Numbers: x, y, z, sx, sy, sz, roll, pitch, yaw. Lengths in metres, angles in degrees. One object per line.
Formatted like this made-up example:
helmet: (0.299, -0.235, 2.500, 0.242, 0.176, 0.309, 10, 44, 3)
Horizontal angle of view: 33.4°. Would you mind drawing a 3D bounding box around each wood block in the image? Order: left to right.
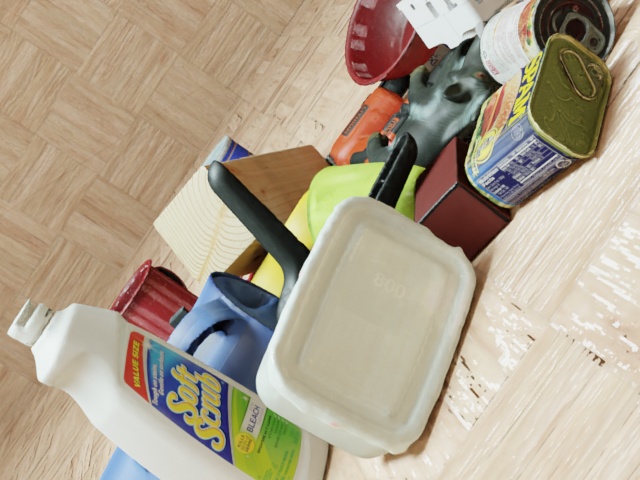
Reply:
wood block: (-0.060, -0.028, 1.105, 0.091, 0.090, 0.205, -45, -13, 29)

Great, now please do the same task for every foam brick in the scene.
foam brick: (0.106, -0.031, 0.806, 0.051, 0.053, 0.078, -49, 15, 29)

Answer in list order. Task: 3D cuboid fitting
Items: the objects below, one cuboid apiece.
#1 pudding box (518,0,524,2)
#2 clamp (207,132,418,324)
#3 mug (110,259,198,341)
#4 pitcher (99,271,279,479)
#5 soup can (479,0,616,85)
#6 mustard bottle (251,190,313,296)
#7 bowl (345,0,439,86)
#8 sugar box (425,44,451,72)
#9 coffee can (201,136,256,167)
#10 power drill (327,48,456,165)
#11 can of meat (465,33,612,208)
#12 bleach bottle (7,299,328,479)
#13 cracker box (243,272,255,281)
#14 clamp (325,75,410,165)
pudding box: (0.220, -0.228, 0.900, 0.090, 0.039, 0.113, -54, 13, 8)
clamp: (-0.001, 0.024, 0.812, 0.036, 0.164, 0.210, -171, 78, -76)
mug: (-0.177, 0.075, 1.176, 0.093, 0.081, 0.117, -46, 18, 30)
pitcher: (-0.103, 0.156, 0.920, 0.243, 0.149, 0.145, -58, 16, 7)
soup can: (0.174, -0.157, 0.832, 0.068, 0.068, 0.102, -58, 13, -8)
mustard bottle: (-0.006, 0.002, 1.018, 0.096, 0.058, 0.192, -28, -21, -40)
bowl: (0.092, -0.239, 1.175, 0.162, 0.055, 0.162, -39, 43, 49)
sugar box: (0.156, -0.267, 1.204, 0.177, 0.048, 0.093, -42, 20, 42)
coffee can: (-0.088, -0.051, 1.348, 0.103, 0.140, 0.103, -52, 14, 18)
power drill: (0.081, -0.118, 1.091, 0.184, 0.057, 0.188, -53, 12, 0)
can of meat: (0.153, -0.082, 0.757, 0.084, 0.057, 0.102, -43, 19, 51)
bleach bottle: (-0.115, 0.127, 0.782, 0.068, 0.250, 0.102, -46, 17, 38)
cracker box: (-0.108, 0.114, 1.182, 0.214, 0.072, 0.164, -47, 17, 30)
clamp: (0.068, -0.151, 1.256, 0.171, 0.039, 0.120, -57, 15, -1)
